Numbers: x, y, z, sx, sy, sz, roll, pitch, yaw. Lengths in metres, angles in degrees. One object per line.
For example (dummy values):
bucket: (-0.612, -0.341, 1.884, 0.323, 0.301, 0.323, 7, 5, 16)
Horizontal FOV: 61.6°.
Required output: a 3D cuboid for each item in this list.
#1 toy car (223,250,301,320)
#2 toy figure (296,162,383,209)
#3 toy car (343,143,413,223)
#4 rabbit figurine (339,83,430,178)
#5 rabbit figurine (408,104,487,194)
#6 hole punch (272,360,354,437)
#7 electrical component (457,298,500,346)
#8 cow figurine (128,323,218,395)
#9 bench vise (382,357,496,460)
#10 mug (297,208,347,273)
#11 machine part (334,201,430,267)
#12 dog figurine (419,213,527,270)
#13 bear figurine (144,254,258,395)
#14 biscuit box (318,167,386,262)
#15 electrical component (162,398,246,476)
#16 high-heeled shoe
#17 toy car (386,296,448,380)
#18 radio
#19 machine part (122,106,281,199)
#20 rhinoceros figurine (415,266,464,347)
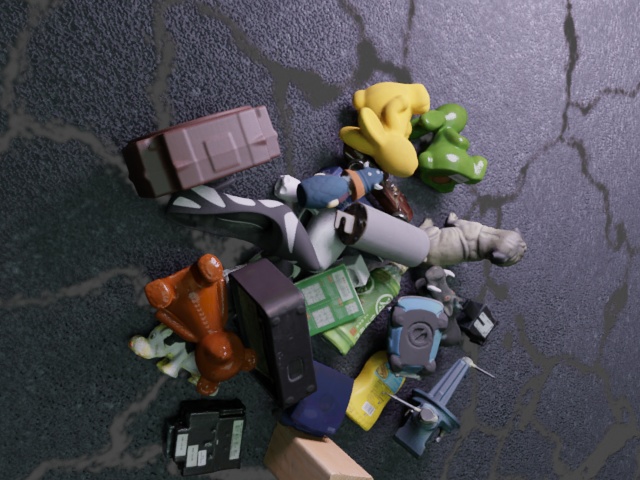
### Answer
toy car: (-0.125, 0.073, 0.931, 0.202, 0.056, 0.073, -26, 115, -21)
toy figure: (0.036, -0.092, 0.921, 0.154, 0.058, 0.064, -14, 94, -22)
toy car: (0.112, -0.106, 1.011, 0.202, 0.053, 0.089, 49, 30, -24)
rabbit figurine: (0.124, -0.194, 0.958, 0.162, 0.122, 0.173, 6, 64, -32)
rabbit figurine: (0.241, -0.198, 1.077, 0.159, 0.121, 0.170, 17, 71, -22)
hole punch: (-0.006, 0.288, 0.978, 0.142, 0.092, 0.116, 33, 46, -31)
electrical component: (0.341, 0.175, 1.200, 0.119, 0.048, 0.075, 42, 77, -26)
cow figurine: (-0.224, 0.179, 0.883, 0.167, 0.068, 0.098, 39, 73, -30)
bench vise: (0.241, 0.330, 1.101, 0.240, 0.129, 0.223, -48, 145, -17)
mug: (-0.002, -0.003, 0.953, 0.109, 0.081, 0.107, 45, 55, -27)
machine part: (0.115, -0.007, 0.953, 0.243, 0.079, 0.079, 20, 87, -37)
dog figurine: (0.287, 0.018, 1.068, 0.172, 0.191, 0.121, -30, 110, -20)
bear figurine: (-0.174, 0.134, 0.817, 0.120, 0.132, 0.195, -25, 88, -17)
biscuit box: (0.063, -0.047, 1.010, 0.059, 0.063, 0.202, -50, 116, -15)
electrical component: (-0.200, 0.337, 0.925, 0.134, 0.058, 0.114, 7, 91, -29)
high-heeled shoe: (-0.123, -0.010, 0.862, 0.249, 0.086, 0.145, 41, 49, 9)
toy car: (0.180, 0.184, 1.049, 0.109, 0.103, 0.161, 6, 94, -3)
radio: (-0.075, 0.157, 0.878, 0.073, 0.131, 0.229, -25, 127, -25)
machine part: (-0.177, -0.131, 0.789, 0.201, 0.202, 0.087, -23, 103, -24)
rhinoceros figurine: (0.241, 0.140, 1.100, 0.073, 0.112, 0.190, -34, 120, -31)
